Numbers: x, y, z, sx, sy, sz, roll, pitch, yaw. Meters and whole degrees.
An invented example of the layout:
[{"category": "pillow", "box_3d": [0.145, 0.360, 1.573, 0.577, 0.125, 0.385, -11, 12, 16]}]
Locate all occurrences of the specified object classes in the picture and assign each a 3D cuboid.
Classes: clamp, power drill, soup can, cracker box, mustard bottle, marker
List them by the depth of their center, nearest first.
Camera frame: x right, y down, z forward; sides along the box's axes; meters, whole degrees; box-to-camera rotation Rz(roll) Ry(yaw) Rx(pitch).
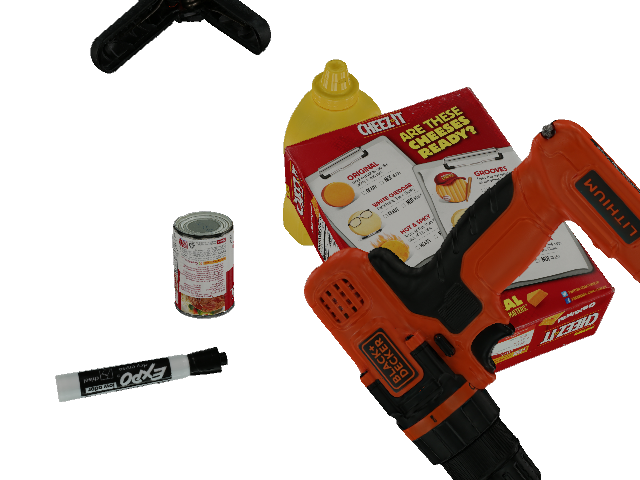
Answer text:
[{"category": "power drill", "box_3d": [0.108, 0.041, 0.586, 0.188, 0.184, 0.057, -41, -4, 15]}, {"category": "marker", "box_3d": [-0.126, 0.094, 0.758, 0.121, 0.020, 0.020, -9, 2, -14]}, {"category": "clamp", "box_3d": [-0.086, -0.173, 0.760, 0.120, 0.039, 0.171, 3, 43, 5]}, {"category": "cracker box", "box_3d": [0.089, 0.000, 0.802, 0.164, 0.214, 0.072, -19, -33, -15]}, {"category": "mustard bottle", "box_3d": [0.012, -0.084, 0.969, 0.096, 0.192, 0.058, -26, 54, -22]}, {"category": "soup can", "box_3d": [-0.131, 0.026, 1.193, 0.068, 0.102, 0.068, 1, 25, -1]}]
